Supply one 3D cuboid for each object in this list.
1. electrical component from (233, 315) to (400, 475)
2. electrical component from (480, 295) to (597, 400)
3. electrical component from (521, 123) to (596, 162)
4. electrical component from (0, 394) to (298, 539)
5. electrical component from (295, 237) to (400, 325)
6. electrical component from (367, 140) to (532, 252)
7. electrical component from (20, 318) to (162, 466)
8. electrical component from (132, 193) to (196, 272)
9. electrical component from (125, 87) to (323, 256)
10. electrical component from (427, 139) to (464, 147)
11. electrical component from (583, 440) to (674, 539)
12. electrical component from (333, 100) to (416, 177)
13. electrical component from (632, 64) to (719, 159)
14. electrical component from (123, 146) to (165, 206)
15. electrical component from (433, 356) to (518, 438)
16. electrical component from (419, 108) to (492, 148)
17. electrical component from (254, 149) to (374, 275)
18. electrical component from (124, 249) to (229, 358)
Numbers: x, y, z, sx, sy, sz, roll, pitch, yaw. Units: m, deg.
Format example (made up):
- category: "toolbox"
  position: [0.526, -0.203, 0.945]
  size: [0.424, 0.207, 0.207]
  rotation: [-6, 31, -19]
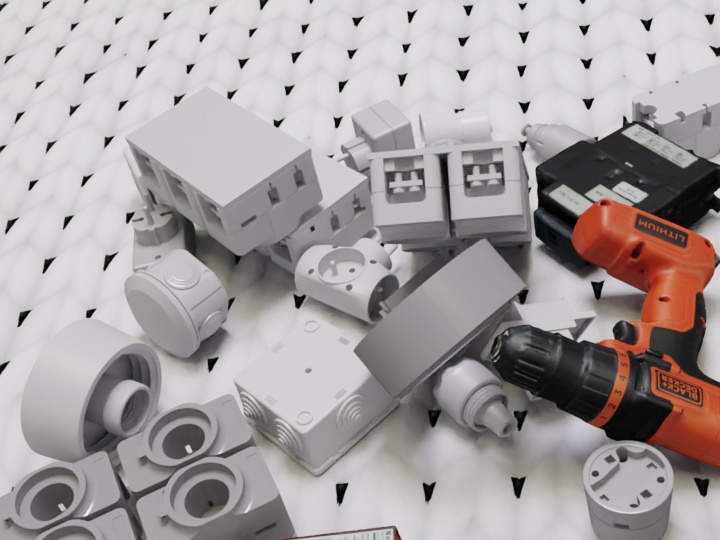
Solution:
- category: "electrical component"
  position: [-0.033, 0.089, 0.798]
  size: [0.100, 0.048, 0.100]
  rotation: [-39, 48, -24]
- category: "electrical component"
  position: [0.134, 0.058, 0.775]
  size: [0.081, 0.042, 0.063]
  rotation: [-6, 56, -26]
- category: "electrical component"
  position: [0.176, -0.111, 0.959]
  size: [0.040, 0.040, 0.078]
  rotation: [-35, 46, -21]
- category: "electrical component"
  position: [-0.152, 0.169, 0.736]
  size: [0.186, 0.060, 0.105]
  rotation: [-24, 43, -10]
- category: "electrical component"
  position: [0.000, 0.000, 0.886]
  size: [0.077, 0.044, 0.079]
  rotation: [22, 53, 33]
- category: "electrical component"
  position: [0.076, -0.051, 0.830]
  size: [0.105, 0.186, 0.060]
  rotation: [-4, 87, 11]
- category: "electrical component"
  position: [-0.190, 0.095, 0.794]
  size: [0.060, 0.108, 0.108]
  rotation: [16, 50, 22]
- category: "electrical component"
  position: [-0.177, -0.033, 0.946]
  size: [0.047, 0.075, 0.083]
  rotation: [-13, 42, 2]
- category: "electrical component"
  position: [-0.113, -0.082, 0.897]
  size: [0.089, 0.061, 0.150]
  rotation: [-37, 47, -22]
- category: "electrical component"
  position: [0.079, -0.082, 0.953]
  size: [0.048, 0.048, 0.062]
  rotation: [-11, 50, 4]
- category: "electrical component"
  position: [0.171, 0.145, 0.684]
  size: [0.055, 0.047, 0.055]
  rotation: [-8, 43, 7]
- category: "electrical component"
  position: [0.008, -0.105, 0.979]
  size: [0.077, 0.065, 0.047]
  rotation: [-26, 44, -13]
- category: "electrical component"
  position: [0.288, -0.131, 0.938]
  size: [0.089, 0.055, 0.050]
  rotation: [-22, 43, -8]
- category: "electrical component"
  position: [-0.165, -0.095, 1.019]
  size: [0.096, 0.061, 0.061]
  rotation: [-25, 44, -11]
- category: "electrical component"
  position: [0.085, 0.094, 0.764]
  size: [0.043, 0.043, 0.062]
  rotation: [-32, 47, -18]
- category: "electrical component"
  position: [0.090, -0.130, 1.003]
  size: [0.065, 0.044, 0.044]
  rotation: [-8, 43, 0]
- category: "electrical component"
  position: [-0.069, -0.061, 0.957]
  size: [0.089, 0.061, 0.150]
  rotation: [-39, 48, -24]
- category: "electrical component"
  position: [-0.149, 0.027, 0.873]
  size: [0.080, 0.080, 0.051]
  rotation: [24, 49, 34]
